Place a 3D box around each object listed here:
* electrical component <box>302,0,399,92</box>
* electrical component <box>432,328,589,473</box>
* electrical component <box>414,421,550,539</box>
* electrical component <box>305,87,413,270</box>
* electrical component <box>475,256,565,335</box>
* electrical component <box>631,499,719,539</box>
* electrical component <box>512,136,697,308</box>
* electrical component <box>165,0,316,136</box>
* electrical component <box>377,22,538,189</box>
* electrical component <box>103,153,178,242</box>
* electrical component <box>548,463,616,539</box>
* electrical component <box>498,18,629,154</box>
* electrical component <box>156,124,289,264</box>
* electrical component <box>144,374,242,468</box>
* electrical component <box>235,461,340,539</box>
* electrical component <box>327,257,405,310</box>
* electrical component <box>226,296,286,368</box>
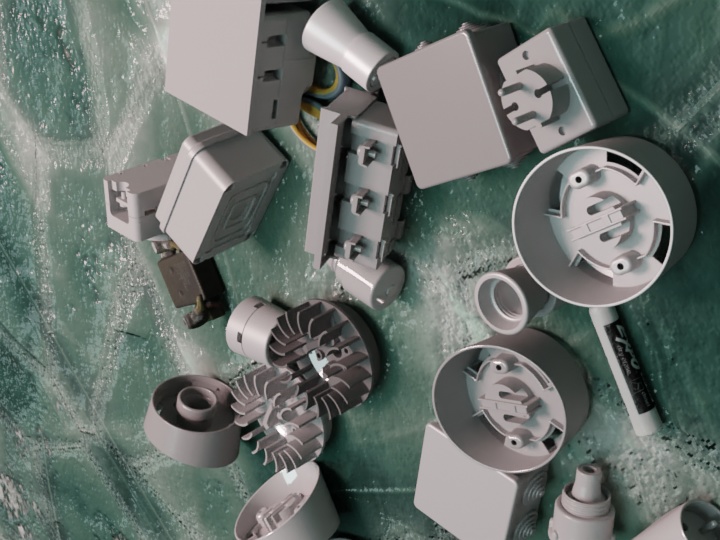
[{"bbox_3d":[-0.004,-0.159,0.777,0.065,0.044,0.044,42,135,18],"label":"electrical component"},{"bbox_3d":[0.109,0.092,0.765,0.099,0.064,0.099,24,126,38],"label":"electrical component"},{"bbox_3d":[0.094,0.163,0.831,0.100,0.048,0.099,31,130,33],"label":"electrical component"},{"bbox_3d":[0.002,-0.065,0.799,0.063,0.078,0.121,19,126,15],"label":"electrical component"},{"bbox_3d":[0.112,0.014,0.729,0.045,0.055,0.045,24,126,38],"label":"electrical component"},{"bbox_3d":[0.221,0.203,0.717,0.079,0.044,0.077,51,138,16],"label":"electrical component"},{"bbox_3d":[0.151,-0.031,0.656,0.099,0.064,0.099,24,126,38],"label":"electrical component"},{"bbox_3d":[-0.085,-0.209,0.807,0.105,0.060,0.186,32,124,36],"label":"electrical component"},{"bbox_3d":[0.069,-0.109,0.716,0.100,0.048,0.099,-13,100,50],"label":"electrical component"},{"bbox_3d":[-0.182,-0.064,0.981,0.050,0.089,0.055,26,127,37],"label":"electrical component"},{"bbox_3d":[0.161,0.169,0.767,0.048,0.048,0.062,20,116,40],"label":"electrical component"},{"bbox_3d":[0.112,-0.107,0.649,0.047,0.077,0.065,-25,90,50],"label":"electrical component"},{"bbox_3d":[-0.120,-0.068,0.921,0.057,0.078,0.113,48,138,15],"label":"electrical component"},{"bbox_3d":[-0.165,0.152,1.072,0.099,0.099,0.064,35,126,30],"label":"electrical component"},{"bbox_3d":[-0.069,0.232,1.010,0.099,0.099,0.064,-18,102,50],"label":"electrical component"},{"bbox_3d":[0.000,0.000,0.855,0.078,0.040,0.040,33,131,32],"label":"electrical component"},{"bbox_3d":[-0.084,0.057,0.966,0.047,0.055,0.055,22,125,35],"label":"electrical component"}]
